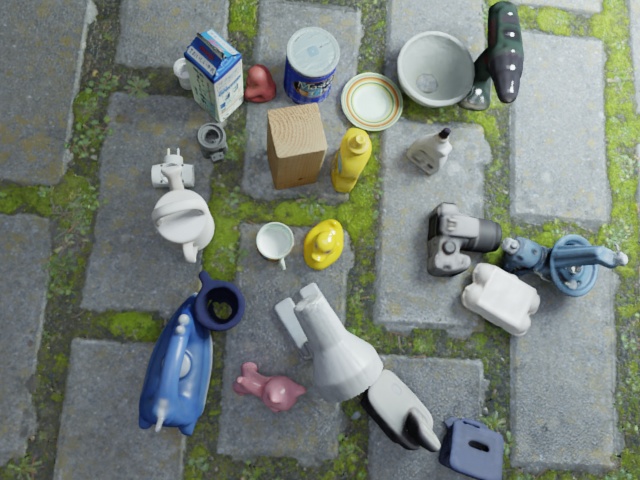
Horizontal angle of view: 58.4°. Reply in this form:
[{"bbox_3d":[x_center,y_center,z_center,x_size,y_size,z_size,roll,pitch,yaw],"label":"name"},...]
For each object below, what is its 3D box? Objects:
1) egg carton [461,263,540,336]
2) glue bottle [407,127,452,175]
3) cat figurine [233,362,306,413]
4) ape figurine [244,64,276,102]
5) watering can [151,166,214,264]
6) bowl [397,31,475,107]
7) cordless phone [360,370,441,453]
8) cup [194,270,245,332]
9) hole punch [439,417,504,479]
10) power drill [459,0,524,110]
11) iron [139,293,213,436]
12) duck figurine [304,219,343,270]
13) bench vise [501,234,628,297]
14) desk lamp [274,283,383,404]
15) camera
[{"bbox_3d":[0.360,0.117,1.142,0.150,0.069,0.107,29,78,0],"label":"egg carton"},{"bbox_3d":[0.226,-0.184,1.130,0.078,0.173,0.037,39,78,2],"label":"glue bottle"},{"bbox_3d":[-0.094,0.271,1.037,0.128,0.117,0.067,20,78,-2],"label":"cat figurine"},{"bbox_3d":[-0.125,-0.321,1.158,0.076,0.092,0.078,38,78,2],"label":"ape figurine"},{"bbox_3d":[-0.254,-0.047,1.039,0.101,0.194,0.173,-34,85,-11],"label":"watering can"},{"bbox_3d":[0.236,-0.349,1.213,0.167,0.074,0.167,1,79,-6],"label":"bowl"},{"bbox_3d":[0.151,0.309,1.023,0.147,0.185,0.094,44,78,3],"label":"cordless phone"},{"bbox_3d":[-0.191,0.115,1.067,0.092,0.095,0.118,-29,84,-11],"label":"cup"},{"bbox_3d":[0.286,0.392,1.071,0.108,0.091,0.101,19,78,-2],"label":"hole punch"},{"bbox_3d":[0.348,-0.347,1.156,0.075,0.208,0.230,6,79,-5],"label":"power drill"},{"bbox_3d":[-0.254,0.215,1.017,0.118,0.141,0.258,9,79,-4],"label":"iron"},{"bbox_3d":[0.010,0.004,1.115,0.077,0.086,0.105,28,78,0],"label":"duck figurine"},{"bbox_3d":[0.458,0.046,1.089,0.207,0.219,0.121,0,79,-6],"label":"bench vise"},{"bbox_3d":[0.007,0.176,1.017,0.118,0.213,0.203,-32,84,-11],"label":"desk lamp"},{"bbox_3d":[0.290,0.001,1.140,0.137,0.100,0.143,6,79,-5],"label":"camera"}]
